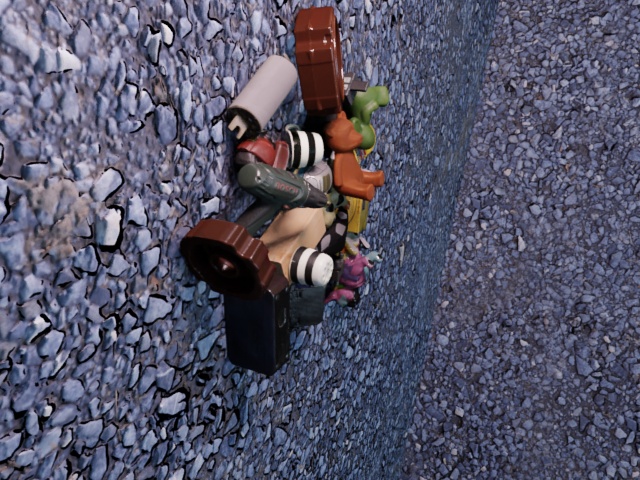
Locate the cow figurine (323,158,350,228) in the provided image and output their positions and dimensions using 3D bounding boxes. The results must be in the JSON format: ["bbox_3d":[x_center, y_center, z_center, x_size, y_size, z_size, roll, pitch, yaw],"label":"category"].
[{"bbox_3d":[0.022,-0.123,1.413,0.127,0.086,0.195,29,66,-47],"label":"cow figurine"}]

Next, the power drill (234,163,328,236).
[{"bbox_3d":[-0.102,-0.045,1.080,0.207,0.086,0.231,-48,144,10],"label":"power drill"}]

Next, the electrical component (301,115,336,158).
[{"bbox_3d":[0.013,-0.292,1.360,0.134,0.058,0.114,-67,156,-21],"label":"electrical component"}]

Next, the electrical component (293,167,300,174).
[{"bbox_3d":[-0.063,-0.118,1.183,0.078,0.045,0.102,-43,-173,14],"label":"electrical component"}]

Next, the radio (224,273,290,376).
[{"bbox_3d":[-0.135,0.174,1.164,0.073,0.131,0.229,-37,134,-53],"label":"radio"}]

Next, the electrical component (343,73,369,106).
[{"bbox_3d":[0.072,-0.386,1.368,0.047,0.119,0.075,50,54,-61],"label":"electrical component"}]

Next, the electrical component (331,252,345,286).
[{"bbox_3d":[0.053,0.084,1.536,0.063,0.021,0.093,-56,154,-48],"label":"electrical component"}]

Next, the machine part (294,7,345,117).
[{"bbox_3d":[0.003,-0.390,1.178,0.201,0.087,0.200,-83,167,-49],"label":"machine part"}]

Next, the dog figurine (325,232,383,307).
[{"bbox_3d":[0.071,0.099,1.628,0.219,0.191,0.108,-50,171,26],"label":"dog figurine"}]

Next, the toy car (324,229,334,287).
[{"bbox_3d":[0.016,0.044,1.527,0.073,0.056,0.201,16,88,-72],"label":"toy car"}]

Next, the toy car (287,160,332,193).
[{"bbox_3d":[-0.025,-0.149,1.291,0.162,0.103,0.109,-46,140,-53],"label":"toy car"}]

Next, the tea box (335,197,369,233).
[{"bbox_3d":[0.088,-0.113,1.556,0.068,0.098,0.169,-30,126,-60],"label":"tea box"}]

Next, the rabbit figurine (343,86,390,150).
[{"bbox_3d":[0.114,-0.328,1.468,0.159,0.121,0.170,-23,112,-46],"label":"rabbit figurine"}]

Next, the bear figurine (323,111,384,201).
[{"bbox_3d":[0.081,-0.208,1.313,0.120,0.132,0.195,-48,141,-52],"label":"bear figurine"}]

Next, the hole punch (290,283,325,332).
[{"bbox_3d":[-0.059,0.162,1.403,0.116,0.092,0.142,-3,109,-33],"label":"hole punch"}]

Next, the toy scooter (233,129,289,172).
[{"bbox_3d":[-0.112,-0.172,1.123,0.183,0.075,0.135,58,50,-62],"label":"toy scooter"}]

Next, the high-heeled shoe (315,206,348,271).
[{"bbox_3d":[-0.003,-0.004,1.431,0.086,0.145,0.249,97,2,-51],"label":"high-heeled shoe"}]

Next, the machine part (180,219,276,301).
[{"bbox_3d":[-0.169,0.036,0.987,0.179,0.180,0.056,76,31,-44],"label":"machine part"}]

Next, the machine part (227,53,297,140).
[{"bbox_3d":[-0.112,-0.286,1.065,0.243,0.079,0.079,-62,151,-33],"label":"machine part"}]
